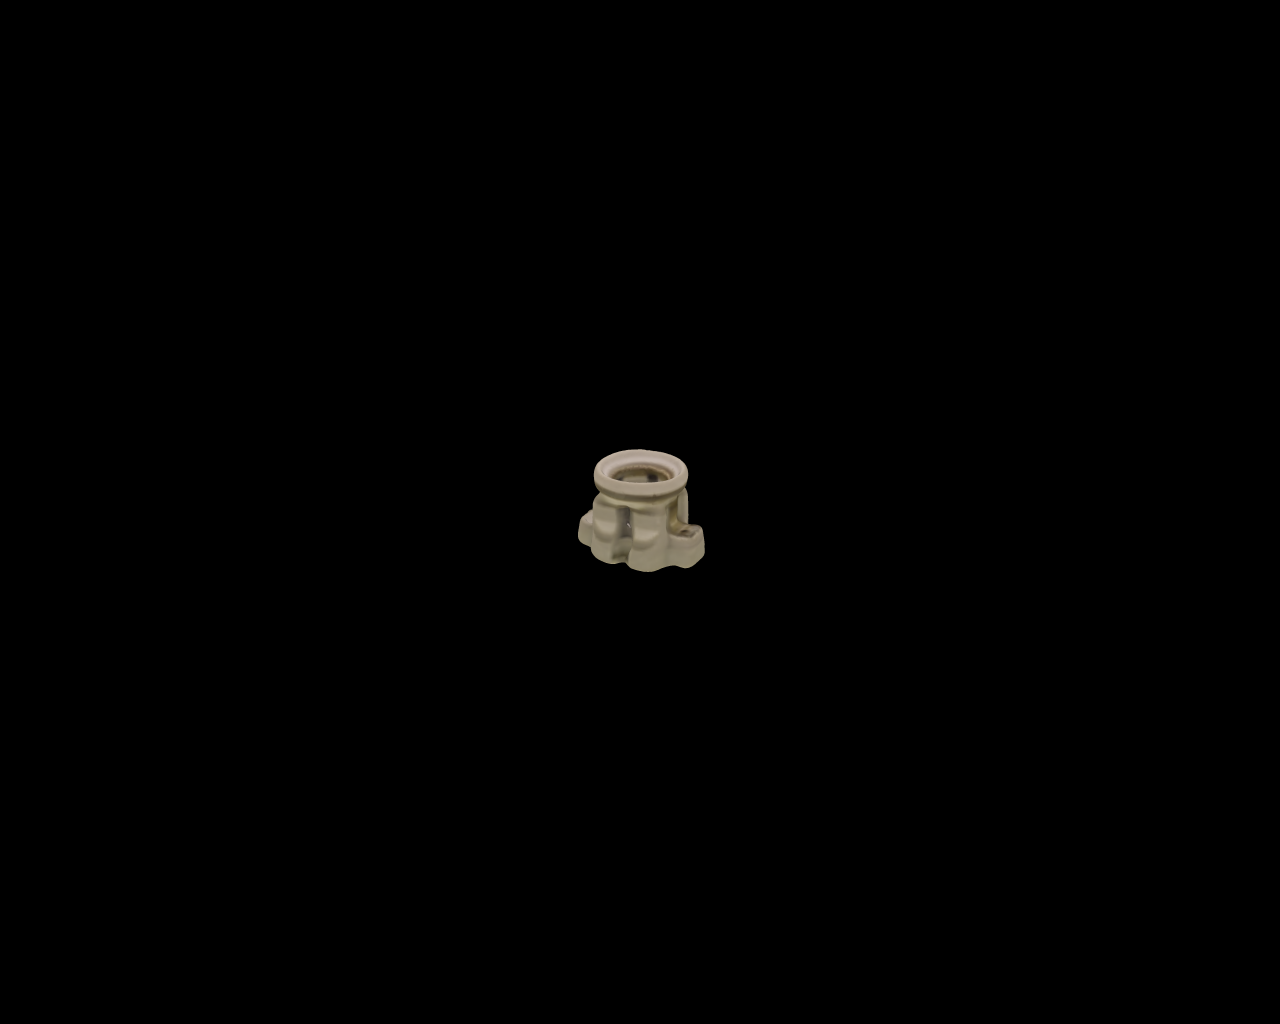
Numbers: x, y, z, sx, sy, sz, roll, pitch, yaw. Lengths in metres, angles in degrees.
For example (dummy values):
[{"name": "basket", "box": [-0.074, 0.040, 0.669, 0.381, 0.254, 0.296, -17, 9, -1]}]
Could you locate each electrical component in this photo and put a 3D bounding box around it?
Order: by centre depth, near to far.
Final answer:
[{"name": "electrical component", "box": [0.001, -0.003, 0.650, 0.078, 0.056, 0.058, 12, 28, 25]}]
